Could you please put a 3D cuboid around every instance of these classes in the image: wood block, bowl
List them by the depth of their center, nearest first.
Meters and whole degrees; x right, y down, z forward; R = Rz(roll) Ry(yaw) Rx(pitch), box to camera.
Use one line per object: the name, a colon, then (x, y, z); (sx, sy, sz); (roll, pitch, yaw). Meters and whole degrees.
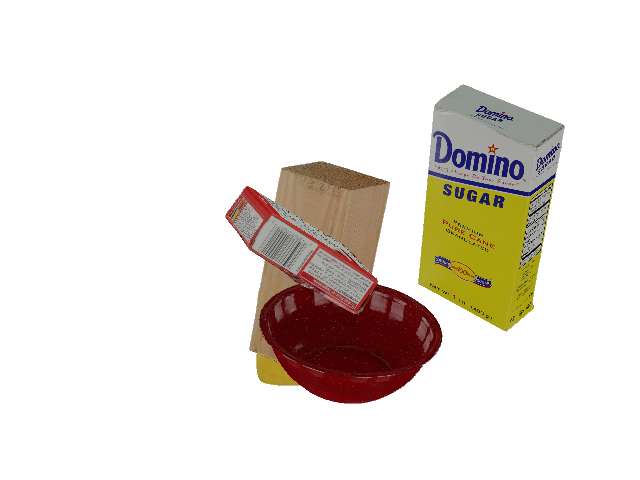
bowl: (0.025, 0.096, 0.949); (0.162, 0.055, 0.162); (4, 27, -2)
wood block: (-0.002, 0.028, 1.151); (0.090, 0.206, 0.090); (19, 18, 27)

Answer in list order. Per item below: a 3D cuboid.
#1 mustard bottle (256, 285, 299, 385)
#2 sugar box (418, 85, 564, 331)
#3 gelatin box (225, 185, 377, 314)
mustard bottle: (-0.033, 0.090, 1.369); (0.096, 0.192, 0.058); (0, 20, -7)
sugar box: (0.128, -0.023, 0.828); (0.093, 0.176, 0.048); (28, 47, 32)
gelatin box: (-0.013, 0.006, 0.692); (0.089, 0.030, 0.073); (33, 6, -23)
